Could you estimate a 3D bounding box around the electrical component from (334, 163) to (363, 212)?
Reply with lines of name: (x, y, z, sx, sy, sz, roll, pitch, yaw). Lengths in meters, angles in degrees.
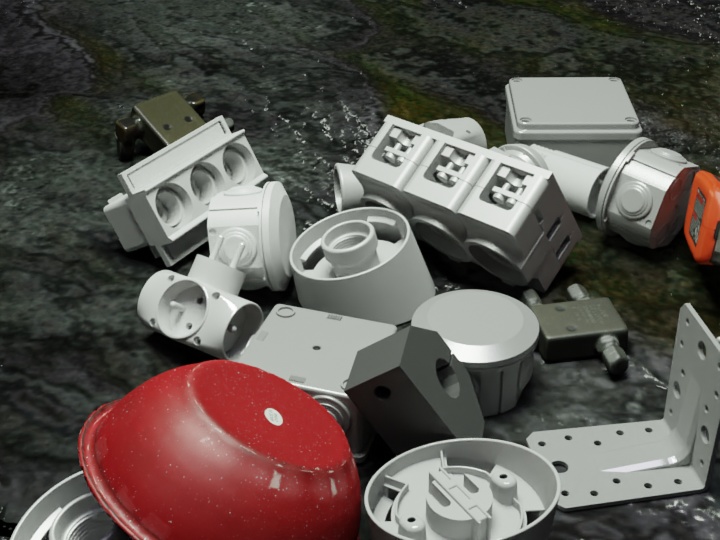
electrical component: (0.009, -0.068, 0.889, 0.055, 0.045, 0.045, -6, 32, -9)

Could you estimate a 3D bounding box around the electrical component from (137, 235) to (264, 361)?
electrical component: (-0.103, 0.015, 0.736, 0.077, 0.079, 0.044, 19, -7, 29)

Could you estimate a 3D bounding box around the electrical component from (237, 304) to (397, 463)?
electrical component: (-0.027, 0.067, 0.670, 0.100, 0.048, 0.099, 10, 31, 13)

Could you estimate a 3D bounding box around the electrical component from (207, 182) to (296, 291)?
electrical component: (-0.078, -0.024, 0.789, 0.051, 0.080, 0.080, -3, 32, 8)

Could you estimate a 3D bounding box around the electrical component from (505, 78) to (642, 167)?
electrical component: (0.187, -0.127, 0.964, 0.109, 0.056, 0.108, 0, 32, 3)

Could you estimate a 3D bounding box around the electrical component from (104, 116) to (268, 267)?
electrical component: (-0.140, -0.062, 0.860, 0.063, 0.078, 0.121, -14, 19, 41)

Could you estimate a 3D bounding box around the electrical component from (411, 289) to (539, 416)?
electrical component: (0.073, 0.051, 0.689, 0.080, 0.051, 0.080, -1, 32, 1)

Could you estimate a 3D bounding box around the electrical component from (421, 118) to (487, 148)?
electrical component: (0.078, -0.096, 0.930, 0.077, 0.043, 0.079, -21, 37, -28)

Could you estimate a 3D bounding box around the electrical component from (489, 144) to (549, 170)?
electrical component: (0.117, -0.068, 0.872, 0.078, 0.058, 0.057, 33, 45, 30)

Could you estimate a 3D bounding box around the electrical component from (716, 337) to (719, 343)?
electrical component: (0.269, 0.048, 0.691, 0.076, 0.047, 0.083, 12, 34, 20)

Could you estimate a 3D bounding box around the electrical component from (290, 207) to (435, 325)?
electrical component: (0.000, 0.000, 0.785, 0.099, 0.064, 0.099, -12, 34, 8)

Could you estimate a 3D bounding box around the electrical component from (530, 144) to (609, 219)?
electrical component: (0.166, -0.076, 0.896, 0.081, 0.043, 0.043, 25, 41, 35)

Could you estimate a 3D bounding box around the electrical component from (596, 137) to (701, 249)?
electrical component: (0.222, -0.058, 0.832, 0.051, 0.080, 0.080, 29, 43, 32)

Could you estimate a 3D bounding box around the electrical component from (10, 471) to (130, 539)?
electrical component: (-0.127, 0.149, 0.552, 0.099, 0.064, 0.099, -12, 36, 8)

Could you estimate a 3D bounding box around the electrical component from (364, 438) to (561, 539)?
electrical component: (0.052, 0.127, 0.556, 0.099, 0.064, 0.099, -1, 32, 1)

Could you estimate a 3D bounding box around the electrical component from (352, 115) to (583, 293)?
electrical component: (0.076, -0.047, 0.800, 0.150, 0.089, 0.061, 25, 75, 36)
